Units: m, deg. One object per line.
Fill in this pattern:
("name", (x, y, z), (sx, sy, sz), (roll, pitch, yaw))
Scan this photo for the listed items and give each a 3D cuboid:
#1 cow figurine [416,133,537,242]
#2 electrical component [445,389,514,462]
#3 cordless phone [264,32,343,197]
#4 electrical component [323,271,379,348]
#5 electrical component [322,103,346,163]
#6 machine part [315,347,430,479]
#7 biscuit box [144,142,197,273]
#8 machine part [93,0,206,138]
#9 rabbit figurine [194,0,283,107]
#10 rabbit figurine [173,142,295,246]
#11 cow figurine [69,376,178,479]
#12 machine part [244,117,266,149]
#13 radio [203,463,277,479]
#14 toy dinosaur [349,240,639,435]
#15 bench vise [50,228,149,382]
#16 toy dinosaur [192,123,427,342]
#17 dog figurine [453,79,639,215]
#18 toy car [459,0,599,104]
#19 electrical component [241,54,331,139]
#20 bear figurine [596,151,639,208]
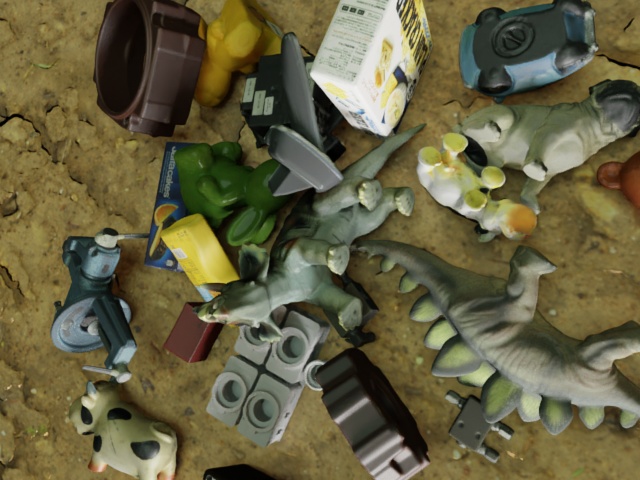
("cow figurine", (0.196, -0.052, 0.693), (0.068, 0.098, 0.167), (-38, 73, -13))
("electrical component", (0.196, 0.237, 0.692), (0.094, 0.021, 0.063), (32, 94, 19))
("cordless phone", (-0.033, -0.151, 0.665), (0.089, 0.147, 0.184), (-10, 101, -6))
("electrical component", (0.041, 0.098, 0.742), (0.078, 0.045, 0.102), (-51, 60, 14))
("electrical component", (-0.001, -0.151, 0.797), (0.075, 0.047, 0.119), (40, 96, 19))
("machine part", (0.067, 0.212, 0.664), (0.056, 0.179, 0.179), (-38, 73, 7))
("biscuit box", (-0.220, -0.052, 0.850), (0.063, 0.059, 0.202), (7, 85, 19))
("machine part", (-0.275, -0.277, 0.838), (0.202, 0.087, 0.200), (36, 115, 37))
("rabbit figurine", (-0.152, -0.292, 0.837), (0.173, 0.122, 0.162), (-46, 68, 27))
("rabbit figurine", (-0.114, -0.070, 0.783), (0.170, 0.121, 0.159), (1, 92, 24))
("cow figurine", (-0.305, 0.287, 0.821), (0.195, 0.085, 0.127), (15, 94, 22))
("machine part", (-0.052, -0.203, 0.828), (0.139, 0.039, 0.084), (-27, 70, 15))
("radio", (-0.066, 0.390, 0.689), (0.230, 0.073, 0.131), (4, 85, 45))
("toy dinosaur", (0.222, 0.102, 0.661), (0.472, 0.105, 0.198), (41, 101, 30))
("bench vise", (-0.333, 0.106, 0.825), (0.223, 0.128, 0.241), (-53, 53, 13))
("toy dinosaur", (-0.001, -0.010, 0.727), (0.192, 0.131, 0.405), (5, 47, 39))
("dog figurine", (0.291, -0.151, 0.686), (0.190, 0.121, 0.172), (-40, 68, -9))
("toy car", (0.267, -0.238, 0.689), (0.162, 0.103, 0.109), (-7, 78, 28))
("electrical component", (-0.049, -0.204, 0.770), (0.134, 0.058, 0.115), (5, 78, 27))
("bear figurine", (0.432, -0.112, 0.608), (0.196, 0.132, 0.120), (-36, 71, 4))
